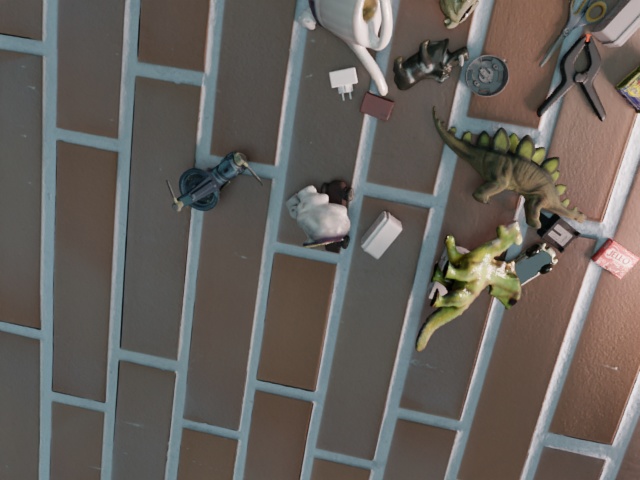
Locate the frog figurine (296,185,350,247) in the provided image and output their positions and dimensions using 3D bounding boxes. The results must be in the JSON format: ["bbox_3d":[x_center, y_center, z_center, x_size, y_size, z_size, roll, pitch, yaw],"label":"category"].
[{"bbox_3d":[0.004,-0.067,1.339,0.137,0.159,0.122,-11,0,-6],"label":"frog figurine"}]

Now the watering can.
[{"bbox_3d":[0.080,-0.511,1.232,0.227,0.105,0.340,37,-22,28],"label":"watering can"}]

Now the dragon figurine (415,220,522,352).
[{"bbox_3d":[0.408,0.128,1.333,0.242,0.404,0.124,12,19,-5],"label":"dragon figurine"}]
